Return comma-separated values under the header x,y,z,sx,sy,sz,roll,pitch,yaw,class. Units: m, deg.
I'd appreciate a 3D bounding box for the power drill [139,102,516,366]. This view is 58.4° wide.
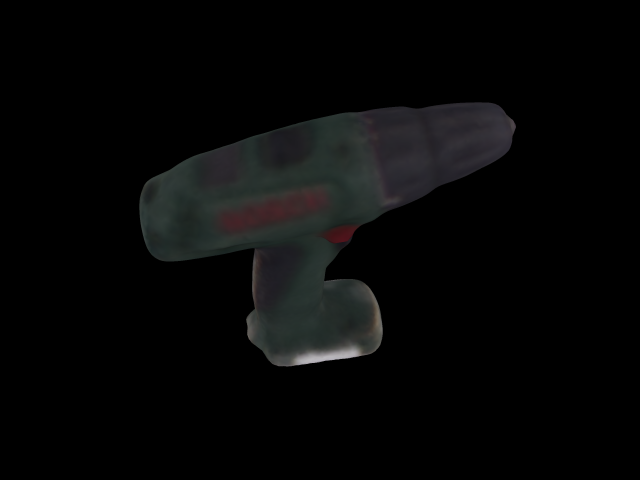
x,y,z,sx,sy,sz,roll,pitch,yaw,class
0.004,0.001,0.400,0.229,0.208,0.075,-7,49,-6,power drill
